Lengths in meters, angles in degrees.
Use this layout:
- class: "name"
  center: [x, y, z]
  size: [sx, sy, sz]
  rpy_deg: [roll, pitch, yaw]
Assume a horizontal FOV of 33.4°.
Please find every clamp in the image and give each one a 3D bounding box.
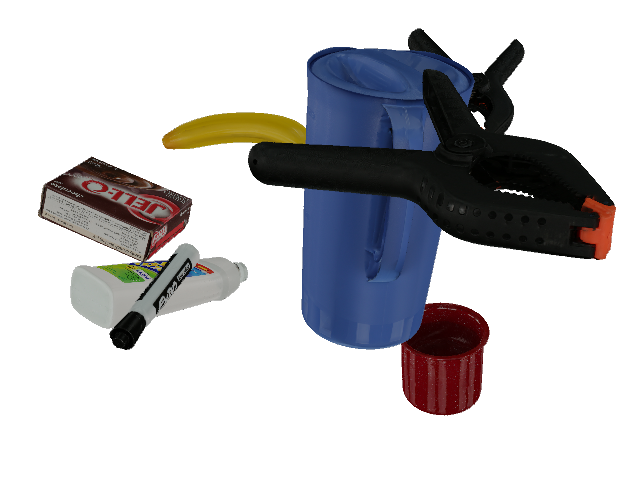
- class: "clamp"
  center: [0.140, -0.152, 1.058]
  size: [0.120, 0.171, 0.039]
  rpy_deg: [8, -44, 5]
- class: "clamp"
  center: [0.071, -0.039, 0.614]
  size: [0.164, 0.036, 0.210]
  rpy_deg: [-24, 38, -27]

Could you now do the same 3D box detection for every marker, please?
- class: "marker"
  center: [-0.119, 0.040, 0.769]
  size: [0.020, 0.020, 0.121]
  rpy_deg: [0, 29, 20]

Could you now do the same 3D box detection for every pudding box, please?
- class: "pudding box"
  center: [-0.187, -0.030, 0.982]
  size: [0.113, 0.039, 0.090]
  rpy_deg: [21, 25, 9]

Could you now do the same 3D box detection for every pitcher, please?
- class: "pitcher"
  center: [0.047, -0.029, 0.887]
  size: [0.145, 0.243, 0.149]
  rpy_deg: [23, 32, 31]

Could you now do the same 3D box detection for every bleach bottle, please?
- class: "bleach bottle"
  center: [-0.208, 0.059, 1.462]
  size: [0.250, 0.068, 0.103]
  rpy_deg: [-10, 26, -44]

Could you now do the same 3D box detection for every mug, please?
- class: "mug"
  center: [0.131, 0.117, 1.093]
  size: [0.093, 0.081, 0.117]
  rpy_deg: [20, 39, 32]

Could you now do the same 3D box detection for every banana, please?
- class: "banana"
  center: [-0.091, -0.128, 1.290]
  size: [0.198, 0.037, 0.069]
  rpy_deg: [8, 40, 15]
